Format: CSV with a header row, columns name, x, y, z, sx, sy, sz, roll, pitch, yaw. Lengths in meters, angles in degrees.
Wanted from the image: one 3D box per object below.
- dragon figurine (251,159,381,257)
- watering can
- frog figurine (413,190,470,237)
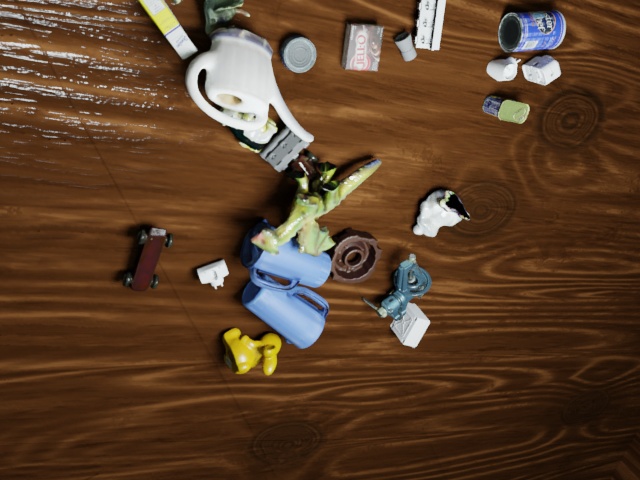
name,x,y,z,sx,sy,sz,roll,pitch,yaw
dragon figurine,0.004,-0.069,1.376,0.414,0.124,0.237,-18,130,-31
watering can,-0.150,-0.356,1.197,0.346,0.103,0.226,10,78,-40
frog figurine,0.359,-0.077,1.584,0.137,0.125,0.157,9,149,-33
